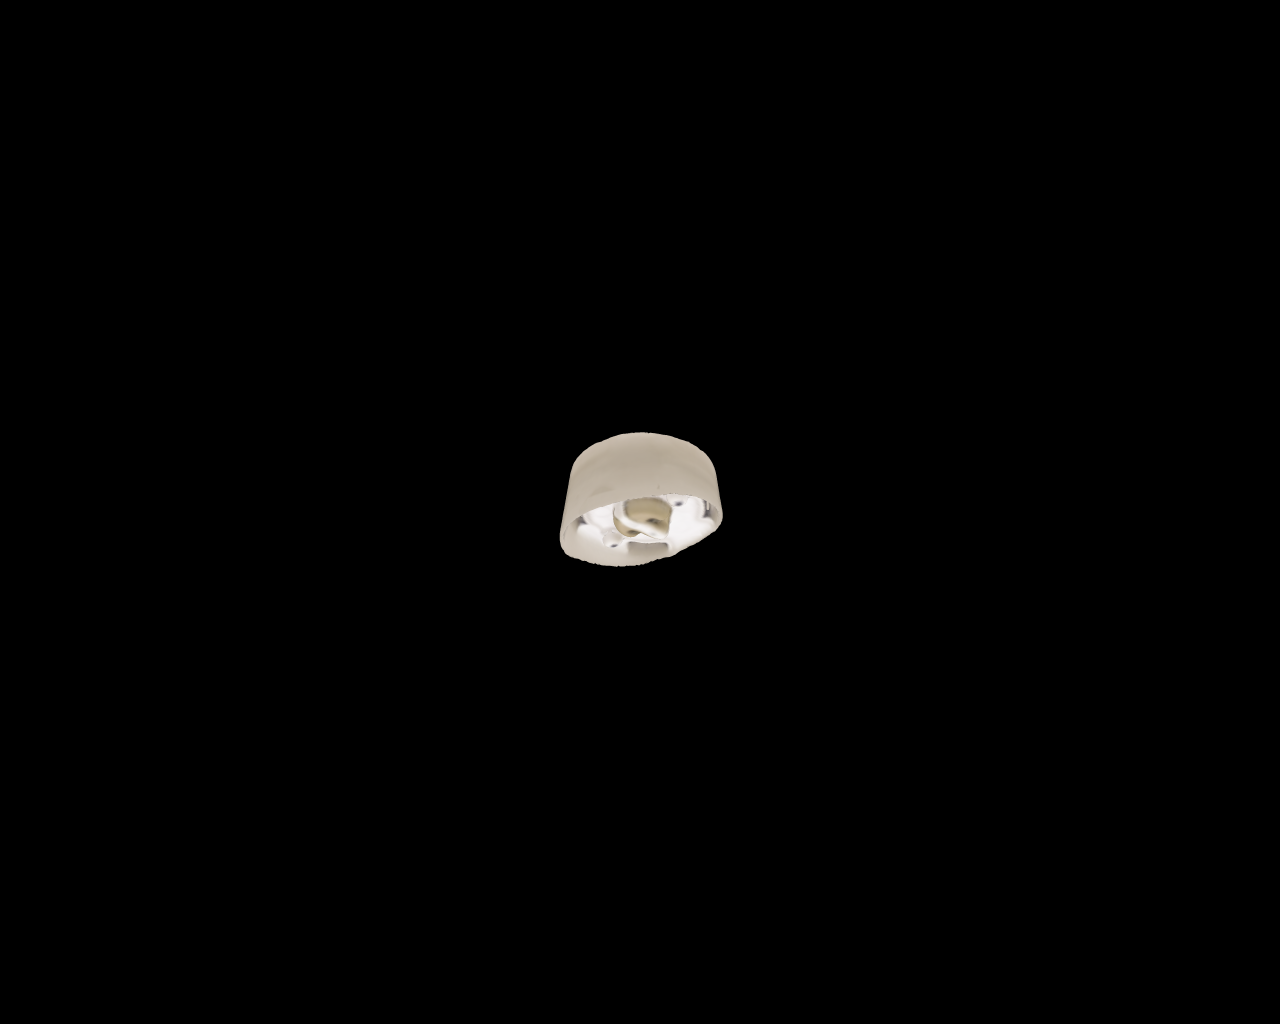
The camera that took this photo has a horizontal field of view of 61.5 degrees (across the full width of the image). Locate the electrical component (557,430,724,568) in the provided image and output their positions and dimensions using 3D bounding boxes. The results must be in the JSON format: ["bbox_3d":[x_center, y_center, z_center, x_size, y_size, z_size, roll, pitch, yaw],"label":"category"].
[{"bbox_3d":[0.001,-0.003,0.650,0.099,0.064,0.099,0,-34,0],"label":"electrical component"}]
